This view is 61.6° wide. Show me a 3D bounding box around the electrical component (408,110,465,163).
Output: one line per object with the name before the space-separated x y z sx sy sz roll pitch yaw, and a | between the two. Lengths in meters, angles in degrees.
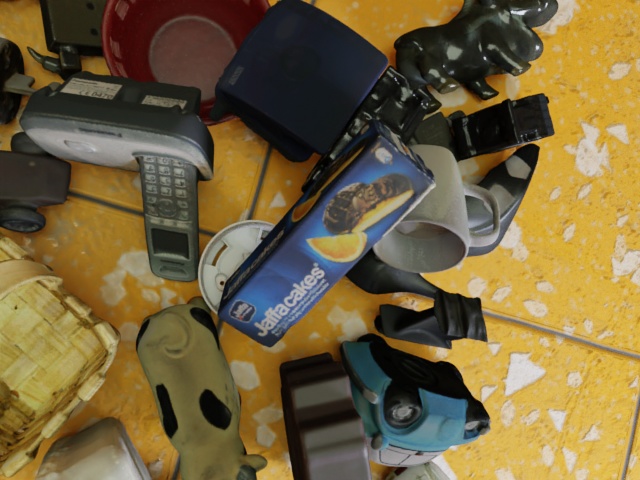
electrical component | 0.126 -0.101 0.583 0.094 0.021 0.063 -31 95 -12

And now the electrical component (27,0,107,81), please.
electrical component | -0.234 -0.203 0.502 0.078 0.045 0.102 -17 95 -40

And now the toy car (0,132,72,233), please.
toy car | -0.326 -0.053 0.471 0.202 0.053 0.089 2 67 -13

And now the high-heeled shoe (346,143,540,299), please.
high-heeled shoe | 0.126 -0.035 0.571 0.145 0.086 0.249 29 65 18

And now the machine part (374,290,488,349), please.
machine part | 0.105 0.080 0.514 0.084 0.139 0.039 22 70 -10

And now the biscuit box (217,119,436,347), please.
biscuit box | -0.001 -0.001 0.442 0.059 0.063 0.202 37 109 -17

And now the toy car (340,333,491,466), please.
toy car | 0.080 0.168 0.532 0.161 0.109 0.103 21 107 -22

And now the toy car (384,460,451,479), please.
toy car | 0.135 0.315 0.552 0.073 0.056 0.201 -33 94 -11

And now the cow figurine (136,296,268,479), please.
cow figurine | -0.103 0.151 0.473 0.085 0.127 0.194 -18 89 -9

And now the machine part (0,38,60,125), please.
machine part | -0.354 -0.151 0.455 0.243 0.079 0.079 11 86 -12

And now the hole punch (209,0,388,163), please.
hole punch | -0.017 -0.140 0.470 0.115 0.092 0.142 37 84 -21

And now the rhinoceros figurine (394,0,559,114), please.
rhinoceros figurine | 0.169 -0.210 0.576 0.190 0.073 0.112 -23 82 -10

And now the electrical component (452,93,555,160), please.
electrical component | 0.205 -0.123 0.573 0.119 0.075 0.047 -16 93 -42

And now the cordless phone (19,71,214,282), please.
cordless phone | -0.168 -0.044 0.477 0.147 0.089 0.184 8 126 -1

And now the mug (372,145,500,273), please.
mug | 0.105 -0.035 0.486 0.110 0.080 0.107 1 56 13

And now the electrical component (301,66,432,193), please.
electrical component | 0.038 -0.083 0.517 0.058 0.115 0.134 34 82 -5

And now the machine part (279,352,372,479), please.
machine part | 0.001 0.188 0.474 0.056 0.179 0.179 -8 90 -9
